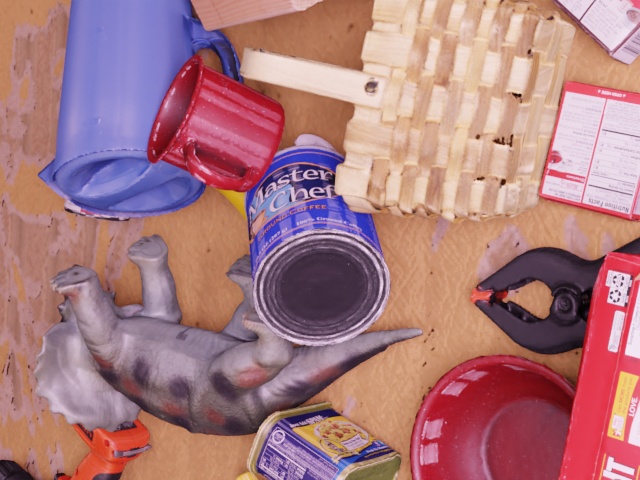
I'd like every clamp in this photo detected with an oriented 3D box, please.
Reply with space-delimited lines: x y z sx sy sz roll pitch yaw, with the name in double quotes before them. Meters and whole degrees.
"clamp" 0.190 0.036 0.768 0.172 0.039 0.120 14 92 37

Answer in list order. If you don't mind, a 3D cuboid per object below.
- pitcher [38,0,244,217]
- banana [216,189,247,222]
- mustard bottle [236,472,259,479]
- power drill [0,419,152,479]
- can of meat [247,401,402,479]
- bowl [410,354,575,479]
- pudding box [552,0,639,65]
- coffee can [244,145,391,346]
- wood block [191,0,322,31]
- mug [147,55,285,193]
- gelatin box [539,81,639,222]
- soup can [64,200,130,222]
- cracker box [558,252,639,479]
"pitcher" -0.161 -0.153 0.968 0.145 0.149 0.243 -33 53 49
"banana" -0.069 -0.033 0.969 0.198 0.037 0.070 40 133 33
"mustard bottle" -0.028 0.289 0.911 0.096 0.058 0.192 -41 66 36
"power drill" -0.260 0.236 1.090 0.185 0.057 0.188 37 113 28
"can of meat" 0.007 0.179 0.863 0.084 0.101 0.057 28 105 32
"bowl" 0.147 0.163 0.785 0.162 0.055 0.162 -1 88 37
"pudding box" 0.220 -0.196 0.753 0.114 0.039 0.090 -49 61 23
"coffee can" -0.006 0.001 0.837 0.103 0.102 0.140 -54 22 23
"wood block" -0.041 -0.231 0.847 0.091 0.090 0.206 64 161 -17
"mug" -0.080 -0.081 0.842 0.093 0.081 0.117 -52 27 30
"gelatin box" 0.204 -0.064 0.766 0.073 0.030 0.089 17 99 35
"soup can" -0.213 -0.075 1.056 0.069 0.068 0.102 16 99 36
"cracker box" 0.223 0.093 0.632 0.072 0.213 0.164 14 96 38
